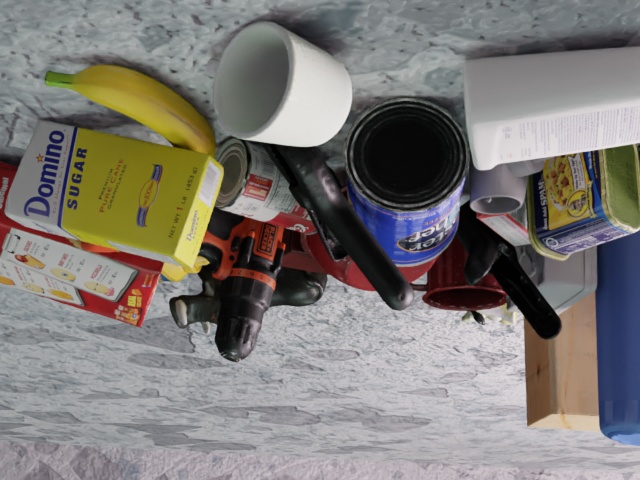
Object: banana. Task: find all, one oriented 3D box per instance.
[{"bbox_3d":[-0.135,-0.103,0.889,0.070,0.037,0.197,10,167,35],"label":"banana"}]

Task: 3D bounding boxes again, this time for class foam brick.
[{"bbox_3d":[-0.008,0.001,1.143,0.078,0.053,0.051,12,158,-25],"label":"foam brick"}]

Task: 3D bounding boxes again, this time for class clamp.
[{"bbox_3d":[0.169,0.021,1.000,0.039,0.171,0.120,-37,115,19],"label":"clamp"},{"bbox_3d":[0.002,-0.037,0.879,0.210,0.036,0.165,58,172,-29],"label":"clamp"}]

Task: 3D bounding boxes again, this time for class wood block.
[{"bbox_3d":[0.274,0.094,1.148,0.090,0.206,0.091,4,161,-5],"label":"wood block"}]

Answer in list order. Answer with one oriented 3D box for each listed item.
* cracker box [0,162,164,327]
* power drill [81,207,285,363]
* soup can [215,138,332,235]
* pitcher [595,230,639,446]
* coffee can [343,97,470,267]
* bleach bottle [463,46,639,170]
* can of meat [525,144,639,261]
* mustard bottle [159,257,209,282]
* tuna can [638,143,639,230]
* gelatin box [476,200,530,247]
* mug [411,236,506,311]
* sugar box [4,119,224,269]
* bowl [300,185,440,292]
[{"bbox_3d":[-0.263,0.003,1.078,0.213,0.072,0.164,19,153,-7],"label":"cracker box"},{"bbox_3d":[-0.123,0.005,0.998,0.187,0.184,0.057,23,153,-25],"label":"power drill"},{"bbox_3d":[-0.043,-0.049,0.977,0.102,0.068,0.069,16,157,-35],"label":"soup can"},{"bbox_3d":[0.333,0.075,1.028,0.149,0.243,0.145,7,163,-2],"label":"pitcher"},{"bbox_3d":[0.073,-0.046,0.922,0.103,0.103,0.140,1,161,4],"label":"coffee can"},{"bbox_3d":[0.237,-0.106,0.800,0.251,0.068,0.102,-4,161,11],"label":"bleach bottle"},{"bbox_3d":[0.227,-0.043,0.920,0.057,0.102,0.084,17,154,-35],"label":"can of meat"},{"bbox_3d":[-0.210,0.020,1.208,0.192,0.058,0.096,-3,159,14],"label":"mustard bottle"},{"bbox_3d":[0.293,-0.048,0.922,0.033,0.086,0.086,15,157,-37],"label":"tuna can"},{"bbox_3d":[0.170,-0.042,0.969,0.030,0.073,0.089,-10,157,32],"label":"gelatin box"},{"bbox_3d":[0.145,0.026,1.154,0.117,0.081,0.093,-4,160,16],"label":"mug"},{"bbox_3d":[-0.177,-0.041,0.910,0.176,0.093,0.048,13,166,19],"label":"sugar box"},{"bbox_3d":[0.064,0.003,1.058,0.162,0.055,0.162,-9,145,-7],"label":"bowl"}]
